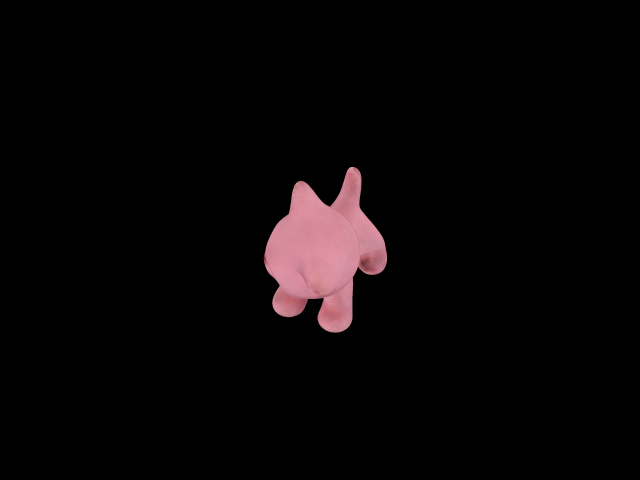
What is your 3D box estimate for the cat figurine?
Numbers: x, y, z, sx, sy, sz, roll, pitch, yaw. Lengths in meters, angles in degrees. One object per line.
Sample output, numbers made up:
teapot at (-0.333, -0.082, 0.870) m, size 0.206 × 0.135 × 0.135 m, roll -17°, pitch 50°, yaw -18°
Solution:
cat figurine at (0.004, 0.001, 0.400) m, size 0.067 × 0.118 × 0.128 m, roll 17°, pitch 48°, yaw 17°
